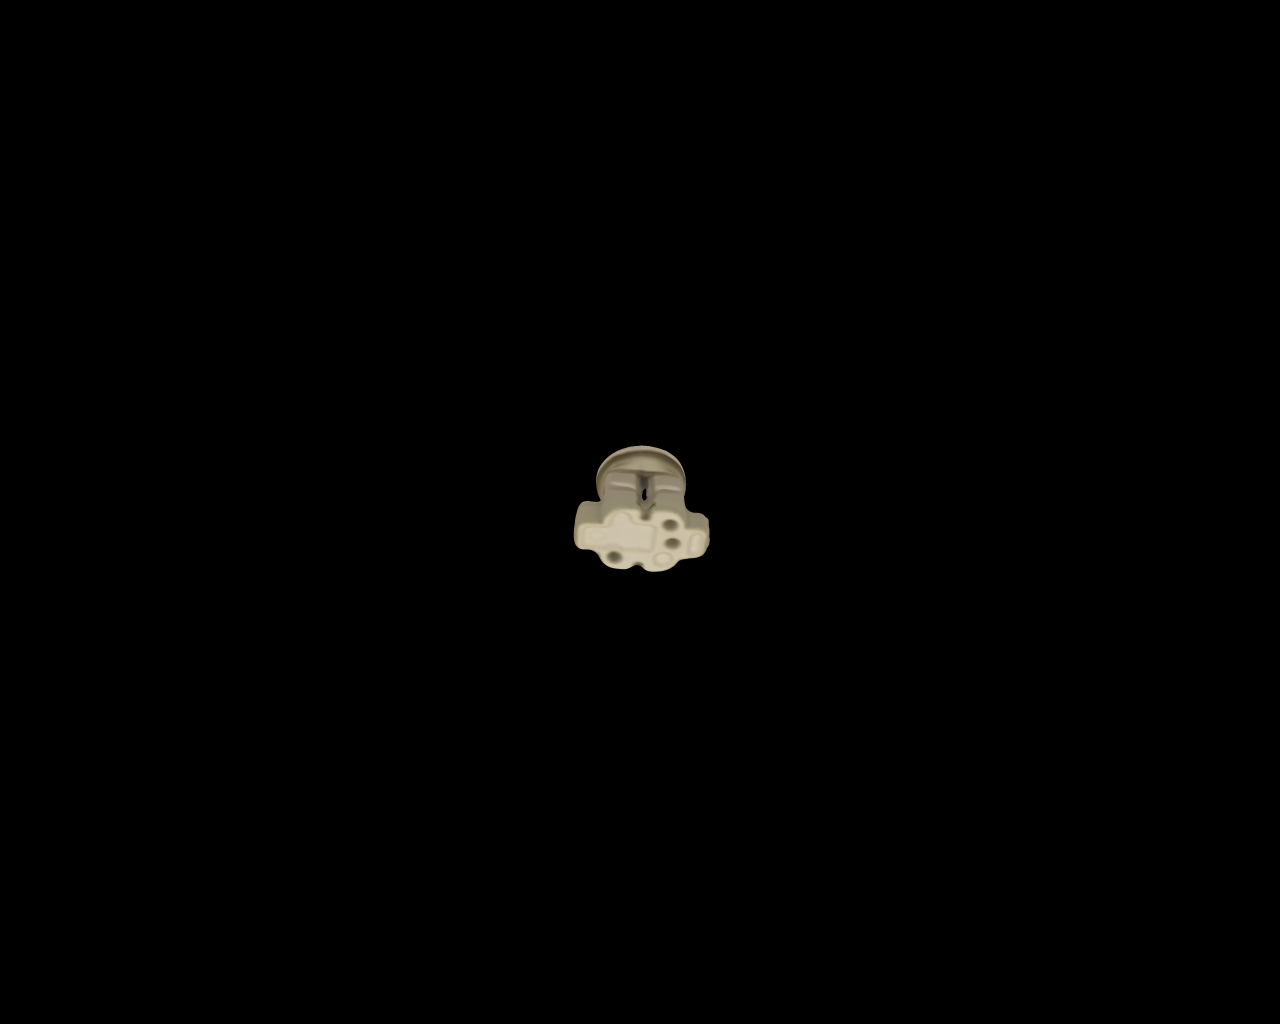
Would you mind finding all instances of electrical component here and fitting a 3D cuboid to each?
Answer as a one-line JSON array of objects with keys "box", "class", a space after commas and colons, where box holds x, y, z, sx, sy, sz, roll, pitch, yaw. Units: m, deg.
[{"box": [0.001, -0.003, 0.650, 0.078, 0.057, 0.057, 4, 44, -4], "class": "electrical component"}]
